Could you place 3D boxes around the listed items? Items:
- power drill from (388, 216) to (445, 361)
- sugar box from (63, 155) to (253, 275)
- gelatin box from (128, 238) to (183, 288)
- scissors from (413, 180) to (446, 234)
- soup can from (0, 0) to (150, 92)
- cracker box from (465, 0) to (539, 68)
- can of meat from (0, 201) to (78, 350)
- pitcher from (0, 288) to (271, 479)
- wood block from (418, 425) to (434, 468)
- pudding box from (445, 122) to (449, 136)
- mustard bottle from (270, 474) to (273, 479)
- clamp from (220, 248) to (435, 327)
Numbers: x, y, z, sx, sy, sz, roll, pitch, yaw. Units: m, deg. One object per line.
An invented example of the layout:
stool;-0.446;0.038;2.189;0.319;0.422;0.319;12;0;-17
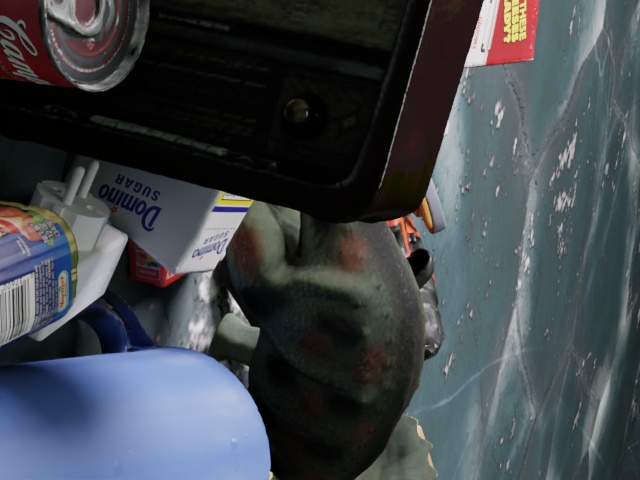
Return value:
power drill;0.055;-0.016;0.876;0.184;0.057;0.187;-105;180;-47
sugar box;-0.057;-0.079;0.565;0.176;0.093;0.048;-59;157;18
gelatin box;-0.086;-0.020;0.677;0.089;0.030;0.073;-34;131;-57
scissors;0.067;-0.100;0.942;0.096;0.016;0.202;133;-63;-83
soup can;-0.133;-0.102;0.451;0.068;0.102;0.068;-36;132;-56
cracker box;0.091;-0.221;0.858;0.213;0.072;0.164;-15;115;-42
can of meat;-0.163;0.015;0.438;0.083;0.102;0.057;-30;128;-62
pitcher;-0.141;0.108;0.514;0.242;0.149;0.145;11;105;-63
wood block;0.025;0.256;0.859;0.091;0.090;0.206;70;31;-50
pudding box;0.087;-0.135;0.995;0.089;0.039;0.113;-41;134;-48
mustard bottle;-0.081;0.231;0.757;0.191;0.058;0.096;-57;148;-39
clamp;-0.015;0.091;0.818;0.036;0.164;0.210;-118;-140;-55
